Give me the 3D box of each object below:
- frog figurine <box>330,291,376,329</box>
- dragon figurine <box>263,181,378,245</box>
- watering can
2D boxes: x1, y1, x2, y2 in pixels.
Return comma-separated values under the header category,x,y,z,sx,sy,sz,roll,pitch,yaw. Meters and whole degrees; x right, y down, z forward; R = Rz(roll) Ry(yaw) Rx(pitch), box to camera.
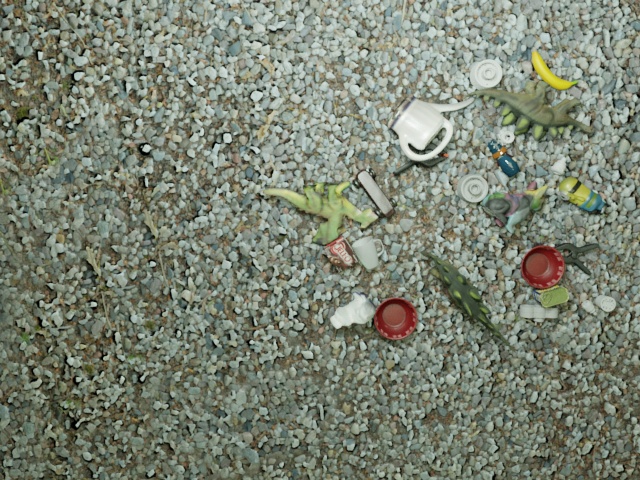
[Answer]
category,x,y,z,sx,sy,sz,roll,pitch,yaw
frog figurine,0.124,0.274,1.893,0.121,0.161,0.138,48,-16,-32
dragon figurine,0.006,-0.095,1.894,0.410,0.240,0.123,-5,13,2
watering can,0.391,-0.442,1.861,0.225,0.351,0.102,37,-15,5
